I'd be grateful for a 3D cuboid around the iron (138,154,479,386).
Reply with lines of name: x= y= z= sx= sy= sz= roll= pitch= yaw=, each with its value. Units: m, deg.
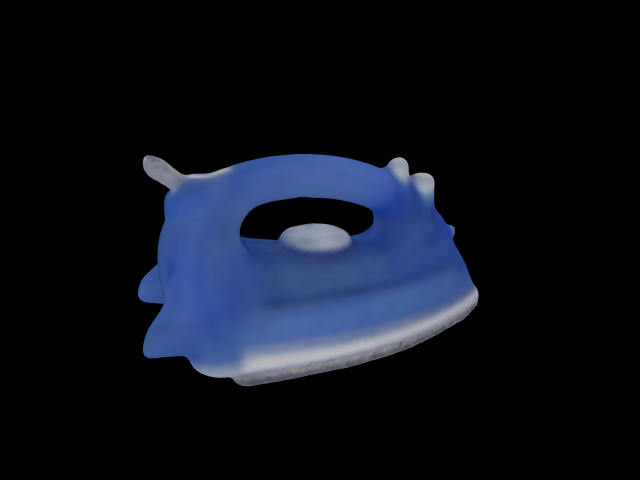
iron: x=0.004 y=0.001 z=0.400 sx=0.259 sy=0.141 sz=0.118 roll=-8 pitch=23 yaw=-18
